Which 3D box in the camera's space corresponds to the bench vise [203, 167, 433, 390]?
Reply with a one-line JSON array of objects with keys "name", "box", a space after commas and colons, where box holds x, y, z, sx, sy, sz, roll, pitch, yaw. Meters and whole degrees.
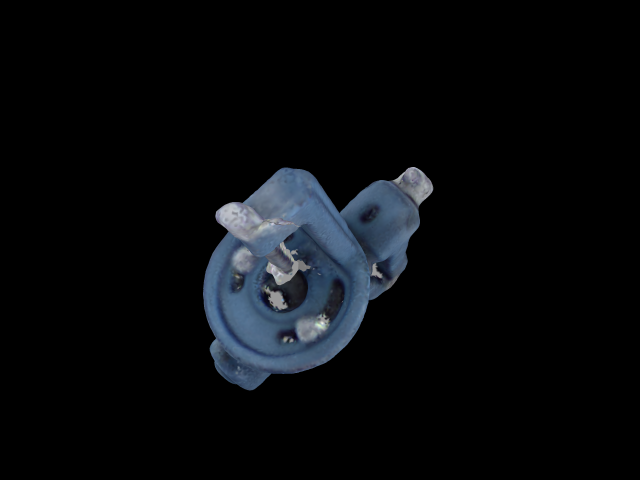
[{"name": "bench vise", "box": [-0.007, -0.004, 0.403, 0.121, 0.220, 0.208, 27, 65, 14]}]
